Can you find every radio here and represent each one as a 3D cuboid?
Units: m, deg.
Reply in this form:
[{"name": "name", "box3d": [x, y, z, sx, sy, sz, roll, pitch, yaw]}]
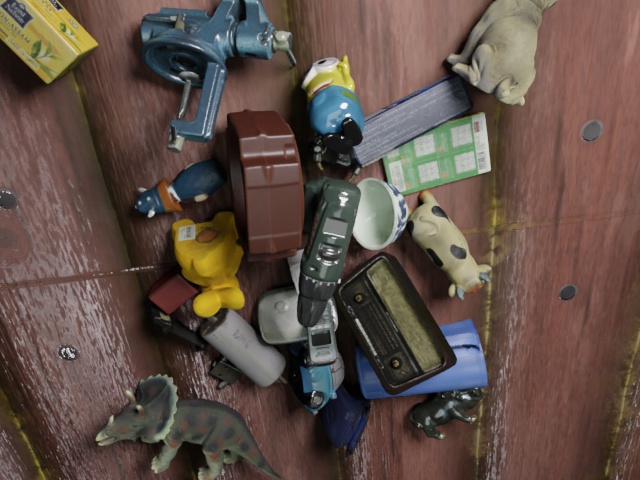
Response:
[{"name": "radio", "box3d": [0.128, 0.148, 0.955, 0.131, 0.230, 0.073, -35, 159, 16]}]

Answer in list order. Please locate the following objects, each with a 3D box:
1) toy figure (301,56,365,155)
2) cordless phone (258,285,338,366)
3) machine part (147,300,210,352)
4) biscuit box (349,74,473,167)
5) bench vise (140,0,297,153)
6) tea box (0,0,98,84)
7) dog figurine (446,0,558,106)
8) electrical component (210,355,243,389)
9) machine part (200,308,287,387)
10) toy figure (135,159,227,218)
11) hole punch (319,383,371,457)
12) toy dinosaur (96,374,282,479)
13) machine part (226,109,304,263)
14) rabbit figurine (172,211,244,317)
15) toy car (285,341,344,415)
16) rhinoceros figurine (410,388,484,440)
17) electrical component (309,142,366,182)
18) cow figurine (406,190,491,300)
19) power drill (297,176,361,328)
[{"name": "toy figure", "box3d": [0.019, -0.191, 0.780, 0.082, 0.180, 0.089, -14, 139, 0]}, {"name": "cordless phone", "box3d": [-0.037, 0.166, 0.963, 0.147, 0.184, 0.088, -8, 123, -1]}, {"name": "machine part", "box3d": [-0.266, 0.166, 1.012, 0.039, 0.084, 0.138, -51, 125, -5]}, {"name": "biscuit box", "box3d": [0.134, -0.187, 0.836, 0.203, 0.059, 0.062, -27, 105, -2]}, {"name": "bench vise", "box3d": [-0.154, -0.232, 0.748, 0.224, 0.129, 0.240, 10, 77, -1]}, {"name": "tea box", "box3d": [-0.401, -0.307, 0.732, 0.068, 0.098, 0.169, -36, 116, 15]}, {"name": "dog figurine", "box3d": [0.283, -0.300, 0.754, 0.121, 0.172, 0.190, 16, 123, -25]}, {"name": "electrical component", "box3d": [-0.191, 0.263, 1.093, 0.063, 0.021, 0.094, 32, 112, -19]}, {"name": "machine part", "box3d": [-0.146, 0.205, 1.035, 0.079, 0.079, 0.243, -35, 115, 13]}, {"name": "toy figure", "box3d": [-0.229, -0.080, 0.885, 0.154, 0.064, 0.057, -24, 133, 8]}, {"name": "hole punch", "box3d": [0.050, 0.359, 1.117, 0.092, 0.116, 0.142, 20, 114, -5]}, {"name": "toy dinosaur", "box3d": [-0.241, 0.390, 1.110, 0.405, 0.131, 0.192, 16, 116, -19]}, {"name": "machine part", "box3d": [-0.086, -0.084, 0.814, 0.087, 0.202, 0.200, -6, 118, -13]}, {"name": "rabbit figurine", "box3d": [-0.175, 0.058, 0.929, 0.122, 0.162, 0.173, -15, 137, -10]}, {"name": "toy car", "box3d": [-0.005, 0.252, 1.068, 0.103, 0.109, 0.161, -13, 109, -24]}, {"name": "rhinoceros figurine", "box3d": [0.278, 0.341, 1.150, 0.112, 0.073, 0.190, 43, 109, -12]}, {"name": "electrical component", "box3d": [0.035, -0.145, 0.882, 0.102, 0.045, 0.078, 22, 115, -15]}, {"name": "cow figurine", "box3d": [0.226, 0.018, 0.938, 0.085, 0.127, 0.194, -35, 113, 17]}, {"name": "power drill", "box3d": [-0.002, -0.003, 0.866, 0.086, 0.207, 0.231, 14, 114, -5]}]
